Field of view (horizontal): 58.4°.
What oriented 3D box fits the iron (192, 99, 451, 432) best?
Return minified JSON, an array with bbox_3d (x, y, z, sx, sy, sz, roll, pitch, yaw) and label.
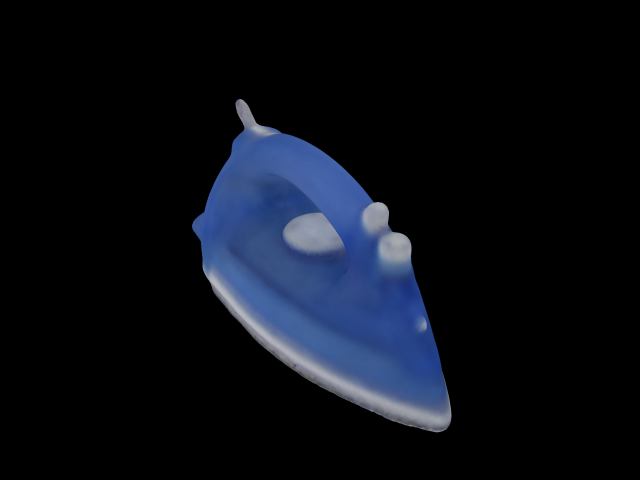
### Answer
[{"bbox_3d":[0.004,0.001,0.400,0.119,0.141,0.257,-22,39,-29],"label":"iron"}]
